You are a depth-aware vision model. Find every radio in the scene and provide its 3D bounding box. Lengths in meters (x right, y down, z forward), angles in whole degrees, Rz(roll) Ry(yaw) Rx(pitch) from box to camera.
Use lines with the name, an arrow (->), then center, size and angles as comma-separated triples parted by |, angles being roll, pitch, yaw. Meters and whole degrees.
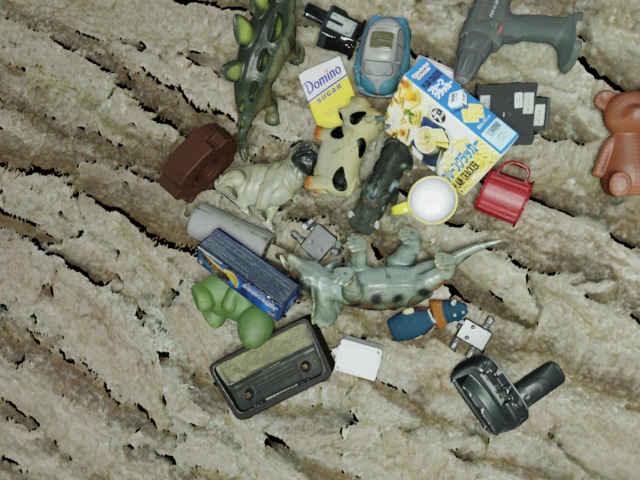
radio -> -0.091, 0.255, 1.078 | 0.230, 0.073, 0.131 | -28, 85, 10

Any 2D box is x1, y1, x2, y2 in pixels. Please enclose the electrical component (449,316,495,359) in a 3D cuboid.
electrical component -> 0.294, 0.180, 1.034 | 0.063, 0.021, 0.094 | 31, 96, 9

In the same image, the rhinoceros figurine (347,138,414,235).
rhinoceros figurine -> 0.118, -0.098, 1.021 | 0.073, 0.112, 0.190 | 26, 87, 7

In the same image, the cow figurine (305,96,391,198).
cow figurine -> 0.054, -0.174, 0.996 | 0.127, 0.085, 0.194 | 12, 85, 16

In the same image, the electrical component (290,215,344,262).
electrical component -> -0.002, -0.002, 1.075 | 0.078, 0.045, 0.102 | -44, 83, 6

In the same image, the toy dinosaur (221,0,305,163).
toy dinosaur -> -0.094, -0.377, 1.014 | 0.105, 0.198, 0.471 | 15, 95, 7

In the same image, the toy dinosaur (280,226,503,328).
toy dinosaur -> 0.127, 0.077, 1.013 | 0.405, 0.192, 0.131 | -1, 55, -3

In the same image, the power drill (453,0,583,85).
power drill -> 0.357, -0.359, 0.972 | 0.207, 0.086, 0.232 | 11, 70, 10

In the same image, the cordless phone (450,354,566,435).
cordless phone -> 0.356, 0.262, 1.006 | 0.184, 0.088, 0.146 | -34, 83, -3

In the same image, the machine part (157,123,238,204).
machine part -> -0.235, -0.150, 1.057 | 0.056, 0.179, 0.179 | 44, 97, 5

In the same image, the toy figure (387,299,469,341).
toy figure -> 0.207, 0.148, 1.032 | 0.154, 0.064, 0.058 | -20, 49, 5

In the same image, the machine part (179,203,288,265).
machine part -> -0.179, -0.009, 1.092 | 0.243, 0.079, 0.079 | 23, 94, 8

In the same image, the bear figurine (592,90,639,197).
bear figurine -> 0.549, -0.174, 0.936 | 0.120, 0.132, 0.195 | 2, 97, 9

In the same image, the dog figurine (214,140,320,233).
dog figurine -> -0.100, -0.137, 1.077 | 0.172, 0.121, 0.190 | 34, 82, 5

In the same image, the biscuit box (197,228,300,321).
biscuit box -> -0.135, 0.064, 1.008 | 0.203, 0.059, 0.063 | 35, 54, 11

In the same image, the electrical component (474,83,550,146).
electrical component -> 0.352, -0.232, 0.991 | 0.134, 0.058, 0.114 | 3, 109, 10

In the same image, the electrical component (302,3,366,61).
electrical component -> 0.022, -0.410, 1.045 | 0.119, 0.047, 0.075 | 20, 72, -3

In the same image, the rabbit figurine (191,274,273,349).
rabbit figurine -> -0.145, 0.139, 1.060 | 0.159, 0.121, 0.170 | -30, 56, -24

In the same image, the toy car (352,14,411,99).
toy car -> 0.123, -0.357, 1.023 | 0.109, 0.103, 0.161 | 11, 94, 9
